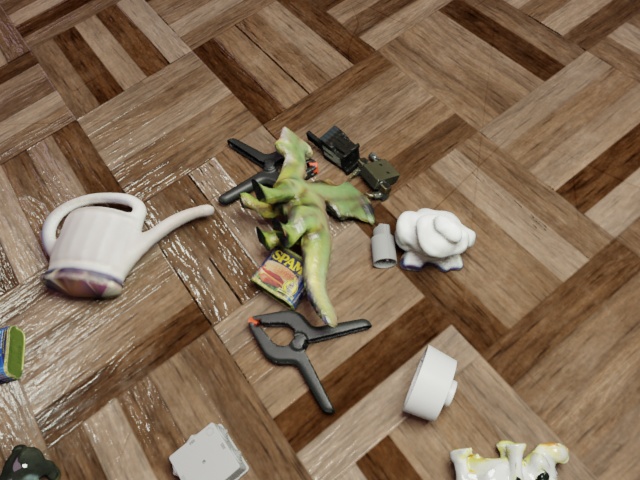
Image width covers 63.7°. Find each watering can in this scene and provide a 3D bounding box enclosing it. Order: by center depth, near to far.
[{"bbox_3d":[-0.389,0.006,0.994,0.347,0.102,0.229,2,62,10],"label":"watering can"}]

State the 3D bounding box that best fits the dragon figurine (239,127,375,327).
[{"bbox_3d":[0.003,-0.048,0.945,0.245,0.119,0.416,-18,63,-31],"label":"dragon figurine"}]

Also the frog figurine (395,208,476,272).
[{"bbox_3d":[0.198,-0.015,0.891,0.138,0.156,0.125,20,65,18],"label":"frog figurine"}]
